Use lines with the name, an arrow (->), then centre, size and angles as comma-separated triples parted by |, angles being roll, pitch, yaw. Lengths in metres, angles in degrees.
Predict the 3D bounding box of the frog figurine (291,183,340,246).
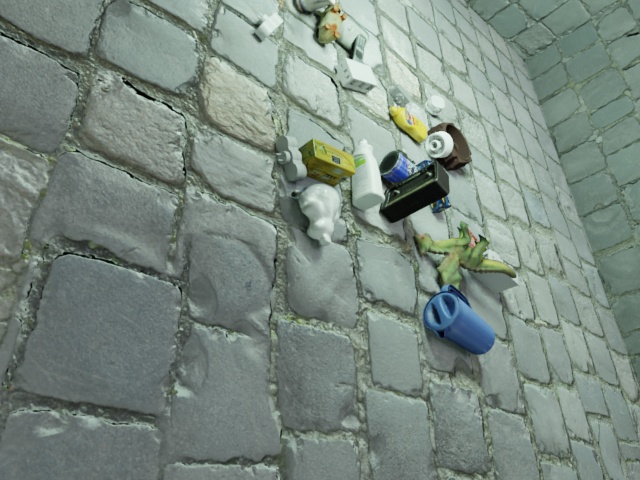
frog figurine -> 0.004, -0.070, 1.393 | 0.135, 0.122, 0.163 | 38, 28, -53

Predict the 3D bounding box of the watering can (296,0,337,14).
watering can -> 0.009, -0.887, 1.851 | 0.102, 0.223, 0.356 | 58, 36, -31

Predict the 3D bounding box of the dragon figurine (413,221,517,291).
dragon figurine -> 0.501, 0.090, 1.802 | 0.408, 0.121, 0.245 | 39, 77, -9
